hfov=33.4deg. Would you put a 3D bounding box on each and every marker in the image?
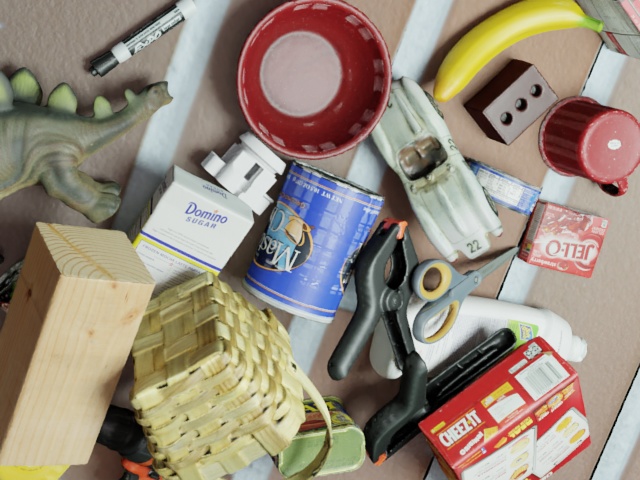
[{"bbox_3d":[-0.173,-0.197,1.039,0.121,0.020,0.020,-36,111,-6],"label":"marker"}]

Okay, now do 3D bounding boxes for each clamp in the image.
[{"bbox_3d":[0.113,0.168,1.136,0.164,0.036,0.210,-12,145,-38],"label":"clamp"},{"bbox_3d":[0.057,0.065,1.079,0.120,0.039,0.171,-9,102,-46],"label":"clamp"}]

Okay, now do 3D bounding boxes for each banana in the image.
[{"bbox_3d":[0.196,-0.211,1.124,0.197,0.070,0.037,-26,140,-3],"label":"banana"}]

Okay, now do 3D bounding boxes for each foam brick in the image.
[{"bbox_3d":[0.206,-0.148,1.148,0.078,0.051,0.053,-44,111,-3],"label":"foam brick"}]

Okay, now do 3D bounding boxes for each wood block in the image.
[{"bbox_3d":[-0.236,0.098,0.976,0.090,0.091,0.206,7,117,-35],"label":"wood block"}]

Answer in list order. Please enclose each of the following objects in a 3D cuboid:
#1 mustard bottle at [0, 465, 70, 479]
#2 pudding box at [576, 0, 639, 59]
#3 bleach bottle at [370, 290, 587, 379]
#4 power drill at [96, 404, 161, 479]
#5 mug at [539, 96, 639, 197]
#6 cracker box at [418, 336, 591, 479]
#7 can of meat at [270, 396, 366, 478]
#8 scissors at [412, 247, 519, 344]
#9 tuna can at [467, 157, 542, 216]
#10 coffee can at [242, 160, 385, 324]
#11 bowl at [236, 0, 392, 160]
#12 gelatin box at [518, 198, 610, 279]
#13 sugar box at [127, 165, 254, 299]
[{"bbox_3d":[-0.331,0.170,1.063,0.096,0.058,0.191,-47,111,-3],"label":"mustard bottle"},{"bbox_3d":[0.324,-0.237,1.128,0.039,0.113,0.090,-41,111,0],"label":"pudding box"},{"bbox_3d":[0.187,0.117,1.205,0.250,0.068,0.102,10,101,-21],"label":"bleach bottle"},{"bbox_3d":[-0.208,0.262,1.096,0.188,0.057,0.184,-51,135,4],"label":"power drill"},{"bbox_3d":[0.306,-0.098,1.175,0.093,0.082,0.117,-30,110,-8],"label":"mug"},{"bbox_3d":[0.209,0.215,1.179,0.164,0.072,0.213,-36,146,-5],"label":"cracker box"},{"bbox_3d":[-0.009,0.215,1.158,0.102,0.084,0.057,-6,105,-15],"label":"can of meat"},{"bbox_3d":[0.154,0.031,1.141,0.201,0.016,0.096,-45,127,-35],"label":"scissors"},{"bbox_3d":[0.193,-0.057,1.149,0.086,0.086,0.034,21,98,-21],"label":"tuna can"},{"bbox_3d":[-0.007,0.001,1.094,0.102,0.103,0.140,20,97,-21],"label":"coffee can"},{"bbox_3d":[-0.011,-0.164,1.076,0.162,0.055,0.162,-4,105,-16],"label":"bowl"},{"bbox_3d":[0.279,-0.001,1.219,0.089,0.030,0.073,14,99,-19],"label":"gelatin box"},{"bbox_3d":[-0.150,0.020,1.061,0.093,0.048,0.176,28,111,-22],"label":"sugar box"}]
